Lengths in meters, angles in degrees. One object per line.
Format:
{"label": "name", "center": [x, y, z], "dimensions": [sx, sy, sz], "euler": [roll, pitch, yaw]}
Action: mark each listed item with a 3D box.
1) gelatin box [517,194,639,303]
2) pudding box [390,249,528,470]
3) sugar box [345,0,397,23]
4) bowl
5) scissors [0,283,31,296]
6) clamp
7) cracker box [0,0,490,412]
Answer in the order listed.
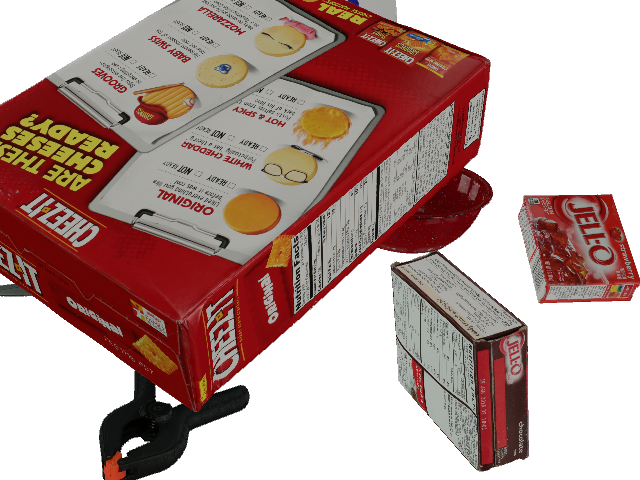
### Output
{"label": "gelatin box", "center": [0.198, 0.005, 0.824], "dimensions": [0.073, 0.089, 0.030], "euler": [-1, -38, -6]}
{"label": "pudding box", "center": [0.082, 0.069, 0.640], "dimensions": [0.039, 0.090, 0.114], "euler": [-14, 27, -19]}
{"label": "sugar box", "center": [-0.032, -0.126, 0.695], "dimensions": [0.176, 0.048, 0.093], "euler": [-29, -37, -12]}
{"label": "bowl", "center": [0.084, -0.031, 1.036], "dimensions": [0.162, 0.055, 0.162], "euler": [2, 24, -1]}
{"label": "scissors", "center": [-0.148, 0.016, 0.835], "dimensions": [0.201, 0.096, 0.016], "euler": [9, -34, -6]}
{"label": "clamp", "center": [-0.158, 0.161, 0.992], "dimensions": [0.120, 0.039, 0.171], "euler": [18, 29, 25]}
{"label": "cracker box", "center": [-0.046, -0.041, 0.514], "dimensions": [0.164, 0.072, 0.213], "euler": [29, 53, 28]}
